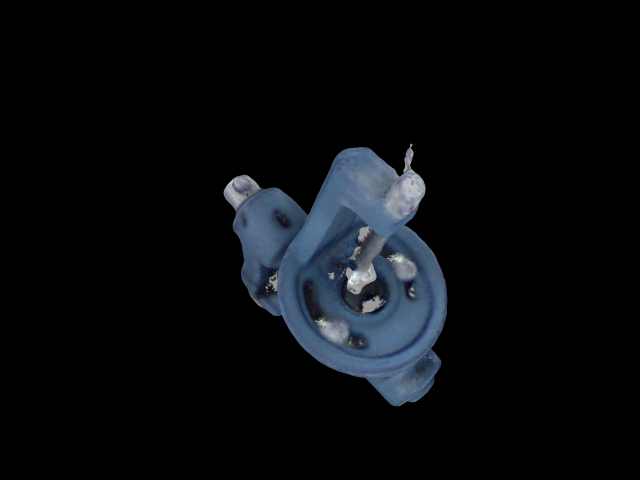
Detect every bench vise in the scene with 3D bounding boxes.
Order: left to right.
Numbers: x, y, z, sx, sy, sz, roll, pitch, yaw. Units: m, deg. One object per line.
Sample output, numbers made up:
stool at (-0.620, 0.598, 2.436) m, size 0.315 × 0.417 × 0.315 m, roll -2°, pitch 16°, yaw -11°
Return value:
bench vise at (-0.002, 0.010, 0.394) m, size 0.207 × 0.220 × 0.122 m, roll 23°, pitch 57°, yaw 16°
